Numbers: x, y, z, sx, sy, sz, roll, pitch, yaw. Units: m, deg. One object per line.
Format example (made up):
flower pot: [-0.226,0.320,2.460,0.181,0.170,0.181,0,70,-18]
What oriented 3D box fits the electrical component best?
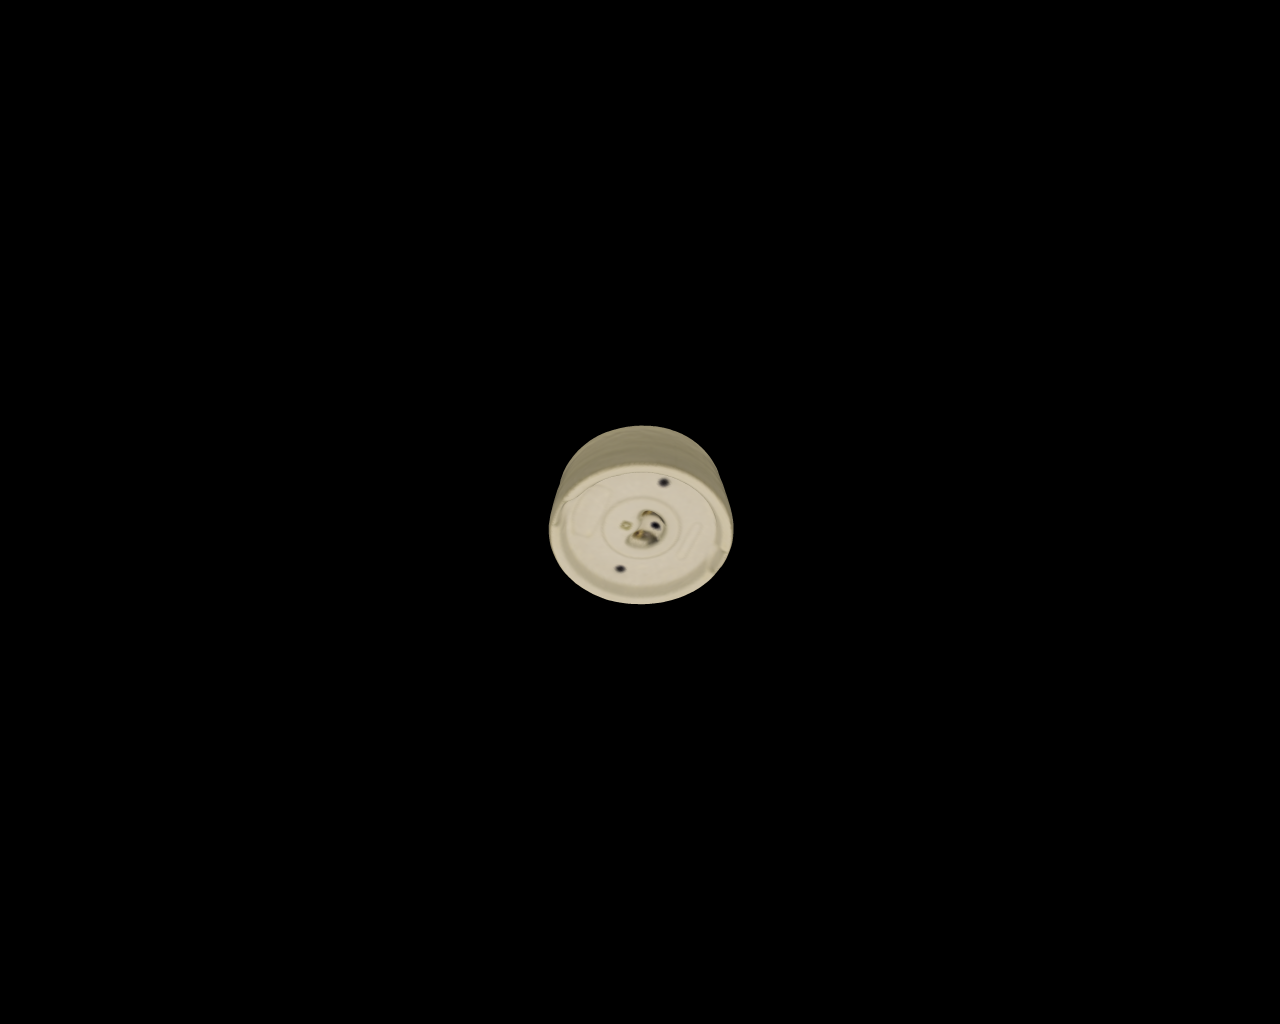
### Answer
electrical component: [0.001,-0.003,0.650,0.108,0.108,0.060,0,38,0]
